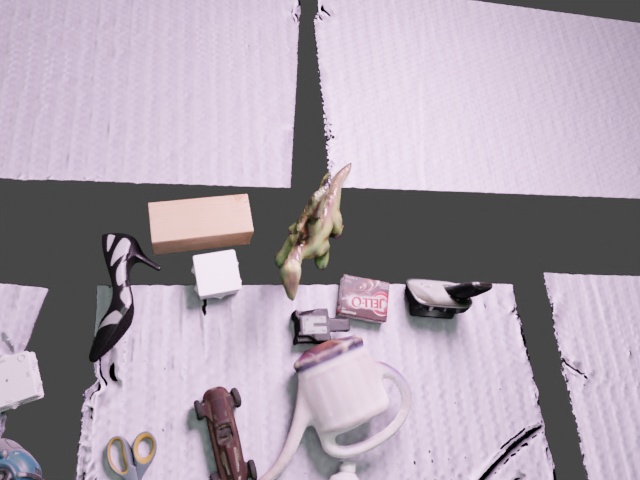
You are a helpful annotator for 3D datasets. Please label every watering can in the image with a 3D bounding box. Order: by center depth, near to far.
[{"bbox_3d":[0.010,0.327,1.026,0.349,0.102,0.227,-20,74,-11],"label":"watering can"}]

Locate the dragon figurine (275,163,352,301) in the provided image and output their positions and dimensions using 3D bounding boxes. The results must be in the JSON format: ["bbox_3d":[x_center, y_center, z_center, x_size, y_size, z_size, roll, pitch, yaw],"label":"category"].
[{"bbox_3d":[0.003,-0.056,1.106,0.122,0.238,0.417,23,67,0],"label":"dragon figurine"}]
